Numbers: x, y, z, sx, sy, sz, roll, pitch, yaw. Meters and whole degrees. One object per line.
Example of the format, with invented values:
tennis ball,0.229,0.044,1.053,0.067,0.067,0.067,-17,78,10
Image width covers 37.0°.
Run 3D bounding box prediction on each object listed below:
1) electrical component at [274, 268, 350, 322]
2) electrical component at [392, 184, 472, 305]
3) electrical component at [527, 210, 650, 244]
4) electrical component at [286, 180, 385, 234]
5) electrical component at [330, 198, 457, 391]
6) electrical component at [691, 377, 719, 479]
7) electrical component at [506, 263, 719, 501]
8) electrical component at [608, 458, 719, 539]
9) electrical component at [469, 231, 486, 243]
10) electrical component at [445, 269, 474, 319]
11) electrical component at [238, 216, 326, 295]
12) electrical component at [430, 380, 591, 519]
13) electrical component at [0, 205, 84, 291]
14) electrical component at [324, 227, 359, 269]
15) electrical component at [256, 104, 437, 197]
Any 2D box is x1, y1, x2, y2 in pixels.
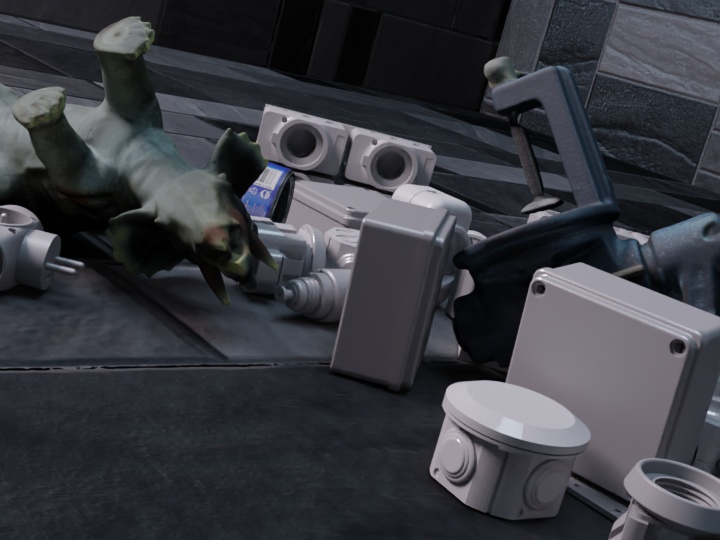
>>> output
electrical component,-0.029,0.019,0.799,0.078,0.040,0.040,2,18,-41
electrical component,0.056,-0.020,0.931,0.054,0.095,0.059,4,18,-40
electrical component,0.230,0.003,1.040,0.150,0.089,0.061,14,13,-3
electrical component,-0.006,-0.042,1.037,0.109,0.056,0.109,4,17,-40
electrical component,0.024,0.013,0.735,0.056,0.108,0.108,14,13,7
electrical component,0.262,0.109,0.708,0.105,0.060,0.186,23,15,31
electrical component,0.146,0.064,0.630,0.109,0.108,0.056,25,23,36
electrical component,0.150,0.127,0.516,0.058,0.057,0.078,19,14,16
electrical component,0.105,-0.011,1.042,0.055,0.055,0.047,16,10,3
electrical component,0.127,0.032,0.902,0.083,0.047,0.075,10,15,-21
electrical component,-0.062,-0.009,0.843,0.057,0.058,0.078,7,16,-22
electrical component,0.080,0.095,0.582,0.080,0.051,0.080,14,13,-3
electrical component,-0.220,-0.010,0.697,0.079,0.044,0.077,14,13,-2
electrical component,0.000,0.000,0.884,0.080,0.051,0.080,14,13,-3
electrical component,-0.023,-0.100,1.149,0.186,0.105,0.060,13,14,-8
